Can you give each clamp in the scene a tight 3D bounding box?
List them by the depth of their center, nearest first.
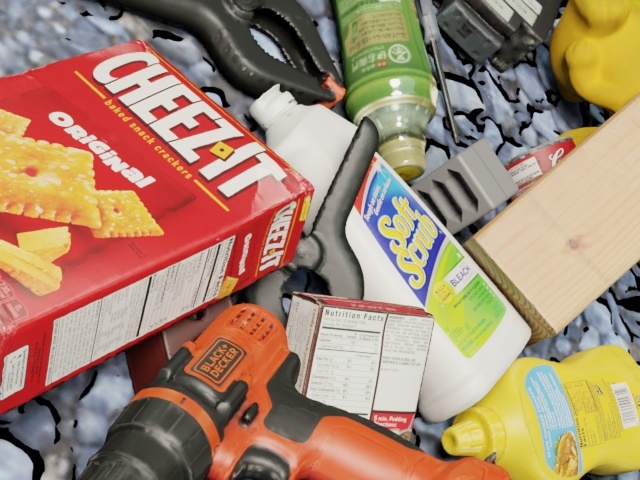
[{"bbox_3d":[-0.005,0.001,0.692,0.120,0.039,0.171,-15,92,2],"label":"clamp"},{"bbox_3d":[-0.071,-0.164,0.768,0.210,0.036,0.164,47,49,-7],"label":"clamp"}]

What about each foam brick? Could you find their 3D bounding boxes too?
[{"bbox_3d":[-0.079,0.070,0.629,0.052,0.051,0.078,-5,70,-37],"label":"foam brick"}]

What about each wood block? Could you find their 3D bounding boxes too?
[{"bbox_3d":[0.207,-0.025,0.789,0.206,0.090,0.091,-39,84,-11],"label":"wood block"}]

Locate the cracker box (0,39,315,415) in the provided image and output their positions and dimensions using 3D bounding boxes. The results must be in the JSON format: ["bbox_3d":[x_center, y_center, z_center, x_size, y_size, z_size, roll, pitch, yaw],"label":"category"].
[{"bbox_3d":[-0.134,-0.022,0.587,0.164,0.072,0.213,42,45,22],"label":"cracker box"}]

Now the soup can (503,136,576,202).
[{"bbox_3d":[0.195,-0.024,0.869,0.068,0.069,0.102,-13,76,-40],"label":"soup can"}]

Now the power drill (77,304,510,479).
[{"bbox_3d":[-0.010,0.121,0.523,0.188,0.057,0.184,30,36,7],"label":"power drill"}]

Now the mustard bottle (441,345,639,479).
[{"bbox_3d":[0.162,0.132,0.768,0.191,0.058,0.096,-2,73,-38],"label":"mustard bottle"}]

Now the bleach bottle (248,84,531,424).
[{"bbox_3d":[0.036,0.000,0.744,0.251,0.068,0.102,50,47,-1],"label":"bleach bottle"}]

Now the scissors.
[{"bbox_3d":[0.090,-0.187,0.875,0.016,0.096,0.202,-13,69,-2],"label":"scissors"}]

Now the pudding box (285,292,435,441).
[{"bbox_3d":[0.017,0.092,0.664,0.089,0.039,0.113,9,93,-32],"label":"pudding box"}]
